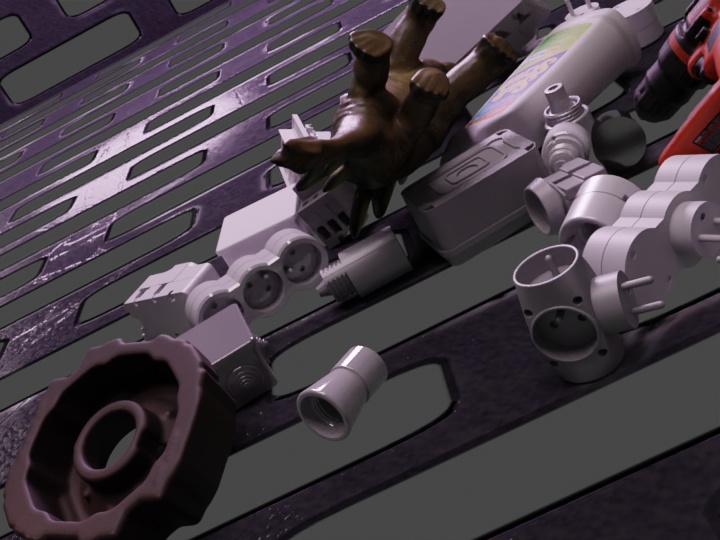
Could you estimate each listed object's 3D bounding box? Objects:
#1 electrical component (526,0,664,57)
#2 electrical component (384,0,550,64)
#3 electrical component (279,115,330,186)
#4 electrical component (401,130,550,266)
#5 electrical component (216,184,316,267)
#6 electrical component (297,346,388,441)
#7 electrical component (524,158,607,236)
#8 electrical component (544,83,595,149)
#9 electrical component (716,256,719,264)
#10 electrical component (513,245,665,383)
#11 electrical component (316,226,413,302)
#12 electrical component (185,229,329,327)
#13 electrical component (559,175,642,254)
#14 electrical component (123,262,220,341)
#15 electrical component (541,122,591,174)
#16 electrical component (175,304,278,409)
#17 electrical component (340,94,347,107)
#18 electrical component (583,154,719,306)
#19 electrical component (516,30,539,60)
[{"bbox_3d":[0.238,-0.254,1.121,0.138,0.073,0.052,-21,25,19],"label":"electrical component"},{"bbox_3d":[0.111,-0.263,1.176,0.186,0.060,0.105,-40,57,36],"label":"electrical component"},{"bbox_3d":[-0.052,-0.119,1.187,0.063,0.078,0.121,-2,21,-10],"label":"electrical component"},{"bbox_3d":[0.102,-0.061,0.909,0.113,0.057,0.078,-31,23,-4],"label":"electrical component"},{"bbox_3d":[-0.092,-0.035,1.087,0.100,0.048,0.099,-25,24,11],"label":"electrical component"},{"bbox_3d":[-0.009,0.084,0.763,0.044,0.044,0.065,-8,27,41],"label":"electrical component"},{"bbox_3d":[0.163,-0.057,0.846,0.055,0.048,0.066,-25,22,-9],"label":"electrical component"},{"bbox_3d":[0.184,-0.135,0.958,0.043,0.062,0.043,-25,24,12],"label":"electrical component"},{"bbox_3d":[0.252,-0.014,0.646,0.074,0.052,0.138,-6,32,43],"label":"electrical component"},{"bbox_3d":[0.146,0.023,0.661,0.079,0.077,0.044,-17,26,28],"label":"electrical component"},{"bbox_3d":[0.000,0.000,0.919,0.081,0.043,0.043,-29,23,3],"label":"electrical component"},{"bbox_3d":[-0.101,0.011,1.000,0.138,0.052,0.074,-35,24,-13],"label":"electrical component"},{"bbox_3d":[0.175,-0.032,0.772,0.055,0.055,0.047,-6,36,43],"label":"electrical component"},{"bbox_3d":[-0.175,0.030,1.049,0.089,0.050,0.055,-11,29,36],"label":"electrical component"},{"bbox_3d":[0.174,-0.098,0.910,0.040,0.040,0.078,-19,16,22],"label":"electrical component"},{"bbox_3d":[-0.121,0.082,0.883,0.100,0.048,0.099,-31,23,-5],"label":"electrical component"},{"bbox_3d":[0.019,-0.158,1.144,0.061,0.061,0.096,-8,-3,40],"label":"electrical component"},{"bbox_3d":[0.216,-0.027,0.713,0.138,0.052,0.074,-42,26,-26],"label":"electrical component"},{"bbox_3d":[0.156,-0.290,1.254,0.060,0.108,0.108,-21,24,32],"label":"electrical component"}]
